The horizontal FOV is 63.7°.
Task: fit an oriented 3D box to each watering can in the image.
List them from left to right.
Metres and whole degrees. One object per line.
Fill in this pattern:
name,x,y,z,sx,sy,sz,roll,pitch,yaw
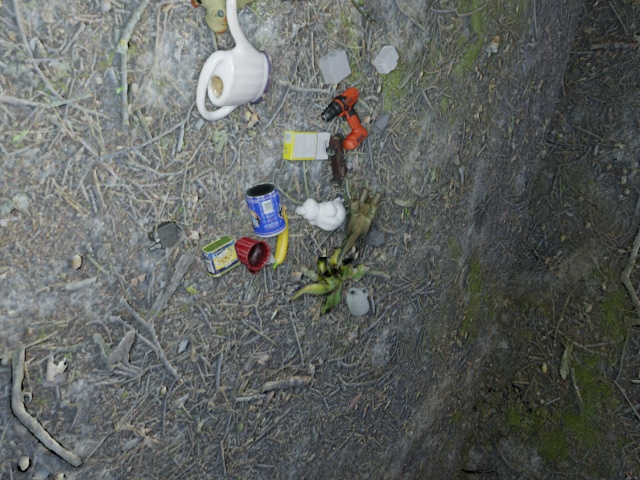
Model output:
watering can,-0.214,-0.467,1.364,0.105,0.340,0.227,42,37,20

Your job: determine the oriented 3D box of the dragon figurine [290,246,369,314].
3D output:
dragon figurine,0.038,0.179,1.902,0.123,0.237,0.416,25,45,37

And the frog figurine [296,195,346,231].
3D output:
frog figurine,0.005,-0.088,1.754,0.136,0.123,0.160,-16,-4,43
